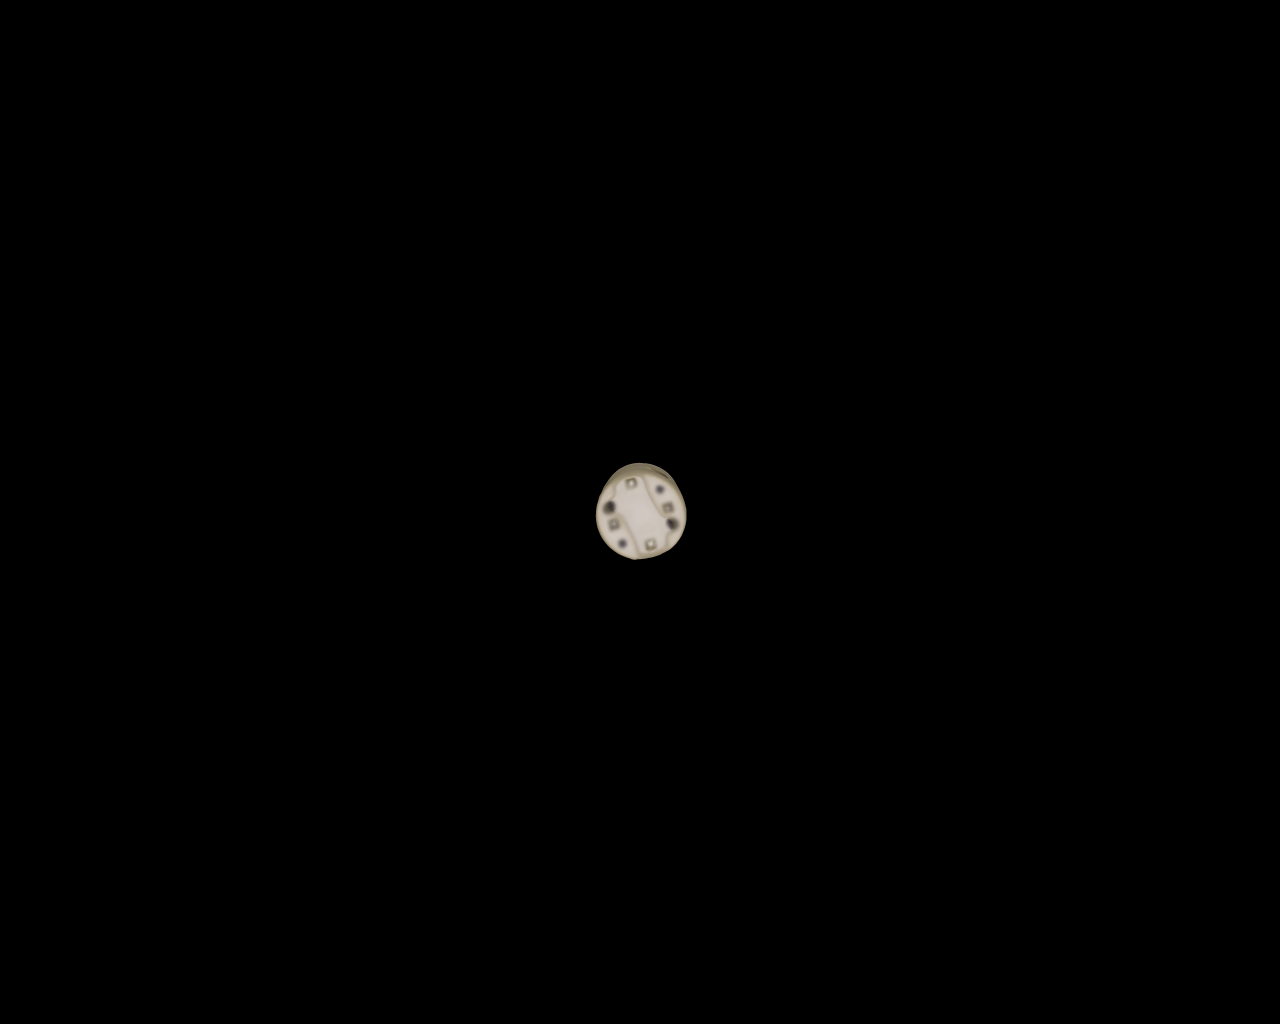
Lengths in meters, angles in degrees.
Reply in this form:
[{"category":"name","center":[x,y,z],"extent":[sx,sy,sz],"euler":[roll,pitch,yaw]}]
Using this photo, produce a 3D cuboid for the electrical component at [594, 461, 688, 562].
[{"category":"electrical component","center":[0.001,-0.003,0.650],"extent":[0.055,0.055,0.047],"euler":[0,13,0]}]
